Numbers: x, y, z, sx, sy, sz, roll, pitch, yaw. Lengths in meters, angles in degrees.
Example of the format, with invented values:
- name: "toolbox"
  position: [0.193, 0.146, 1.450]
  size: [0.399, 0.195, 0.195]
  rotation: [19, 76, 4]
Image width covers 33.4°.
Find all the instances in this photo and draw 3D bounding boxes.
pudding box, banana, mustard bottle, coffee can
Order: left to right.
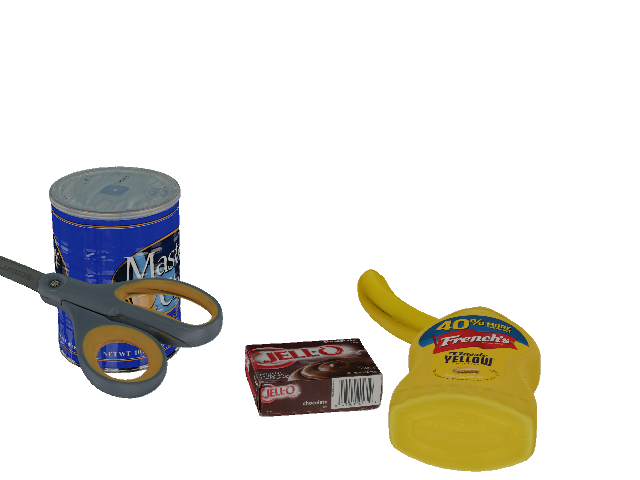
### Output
- name: "coffee can"
  position: [-0.165, 0.022, 0.872]
  size: [0.103, 0.140, 0.103]
  rotation: [2, 23, -1]
- name: "pudding box"
  position: [-0.008, 0.123, 0.971]
  size: [0.113, 0.039, 0.090]
  rotation: [0, 17, -12]
- name: "banana"
  position: [0.087, 0.077, 1.158]
  size: [0.069, 0.037, 0.198]
  rotation: [4, 18, -37]
- name: "mustard bottle"
  position: [0.110, 0.095, 0.772]
  size: [0.096, 0.058, 0.191]
  rotation: [1, 18, 13]

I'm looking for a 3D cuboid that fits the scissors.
- name: "scissors"
  position: [-0.159, 0.044, 0.639]
  size: [0.202, 0.016, 0.096]
  rotation: [8, 43, 11]
